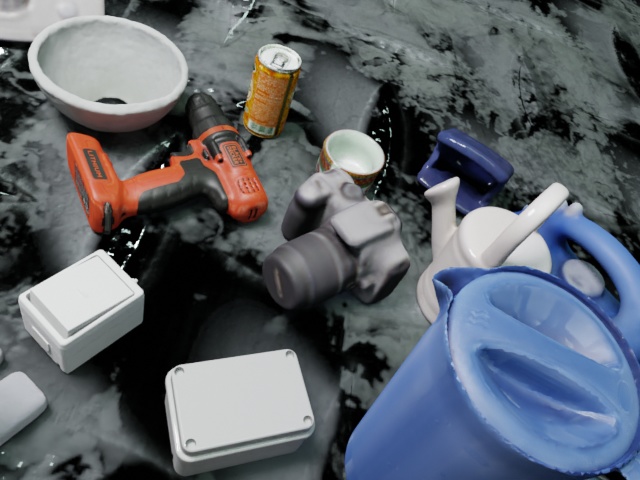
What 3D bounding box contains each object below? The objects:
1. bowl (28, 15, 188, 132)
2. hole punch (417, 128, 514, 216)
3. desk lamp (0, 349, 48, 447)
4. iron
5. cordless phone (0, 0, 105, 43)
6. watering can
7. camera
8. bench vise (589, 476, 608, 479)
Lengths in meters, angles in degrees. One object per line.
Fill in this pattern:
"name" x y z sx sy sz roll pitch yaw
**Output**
"bowl" -0.238 -0.177 0.655 0.168 0.074 0.167 10 51 -12
"hole punch" 0.195 -0.102 0.743 0.108 0.091 0.101 36 50 10
"desk lamp" -0.289 0.093 0.334 0.118 0.213 0.204 39 51 12
"iron" 0.283 0.038 0.632 0.119 0.141 0.258 -11 58 -27
"cordless phone" -0.331 -0.326 0.665 0.148 0.185 0.094 -10 57 -26
"watering can" 0.173 0.011 0.579 0.173 0.194 0.101 29 49 4
"camera" 0.005 0.002 0.586 0.137 0.100 0.143 -24 64 -33
"bench vise" 0.282 0.184 0.465 0.207 0.219 0.122 42 51 14
